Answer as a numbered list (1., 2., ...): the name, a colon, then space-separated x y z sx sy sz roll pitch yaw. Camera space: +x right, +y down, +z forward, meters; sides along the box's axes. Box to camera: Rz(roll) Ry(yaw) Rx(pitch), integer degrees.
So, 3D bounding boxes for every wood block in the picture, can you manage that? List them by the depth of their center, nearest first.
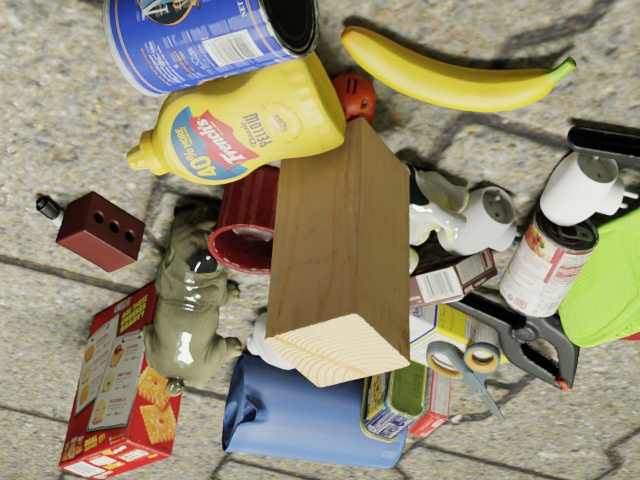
1. wood block: 0.019 0.009 0.918 0.090 0.206 0.090 -18 138 26

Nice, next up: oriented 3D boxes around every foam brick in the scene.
1. foam brick: -0.244 -0.008 1.193 0.051 0.053 0.078 -21 138 38

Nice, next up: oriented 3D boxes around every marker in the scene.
1. marker: -0.284 -0.012 1.226 0.020 0.020 0.121 -11 143 27

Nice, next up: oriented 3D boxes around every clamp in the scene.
1. clamp: 0.310 -0.079 0.966 0.120 0.039 0.171 -12 145 44
2. clamp: 0.224 0.094 1.214 0.165 0.036 0.210 -12 123 35

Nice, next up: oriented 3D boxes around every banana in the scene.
1. banana: 0.114 -0.144 0.917 0.198 0.037 0.070 7 130 1

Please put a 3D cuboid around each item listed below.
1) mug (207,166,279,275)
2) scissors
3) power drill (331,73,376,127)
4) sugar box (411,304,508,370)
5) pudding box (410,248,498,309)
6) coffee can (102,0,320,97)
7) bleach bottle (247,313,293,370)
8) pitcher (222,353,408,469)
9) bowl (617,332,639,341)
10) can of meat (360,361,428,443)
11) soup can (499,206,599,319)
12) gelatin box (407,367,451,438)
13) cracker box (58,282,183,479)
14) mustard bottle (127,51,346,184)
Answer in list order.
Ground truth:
1. mug: -0.067 -0.016 1.110 0.093 0.081 0.117 14 147 -9
2. scissors: 0.208 0.174 1.311 0.096 0.016 0.201 -22 135 36
3. power drill: -0.044 -0.092 1.013 0.187 0.057 0.184 6 143 0
4. sugar box: 0.135 0.113 1.298 0.176 0.048 0.094 26 143 -21
5. pudding box: 0.122 0.044 1.149 0.114 0.089 0.039 -14 97 37
6. coffee can: -0.085 -0.179 0.845 0.140 0.102 0.102 -10 143 26
7. bleach bottle: -0.008 0.096 1.274 0.067 0.102 0.251 -19 179 -41
8. pitcher: -0.010 0.240 1.468 0.242 0.149 0.145 12 132 -12
9. bowl: 0.341 0.065 1.165 0.162 0.055 0.162 6 147 4
10. can of meat: 0.097 0.200 1.388 0.057 0.102 0.084 19 144 -14
11. soup can: 0.229 0.022 1.077 0.068 0.068 0.102 13 132 -7
12. gelatin box: 0.144 0.204 1.392 0.030 0.089 0.073 16 146 -12
13. cracker box: -0.235 0.177 1.326 0.072 0.213 0.164 28 143 -31
14. mustard bottle: -0.081 -0.097 0.918 0.192 0.058 0.096 -17 127 19
